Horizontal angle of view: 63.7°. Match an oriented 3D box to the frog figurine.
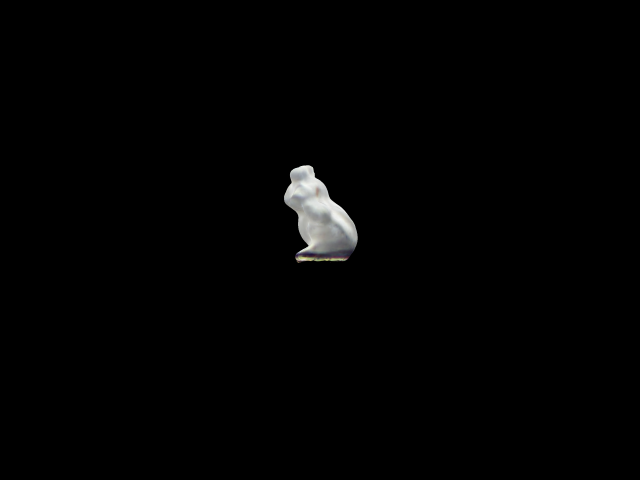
[{"bbox_3d":[0.003,-0.043,0.850,0.122,0.160,0.137,-2,-6,18],"label":"frog figurine"}]
